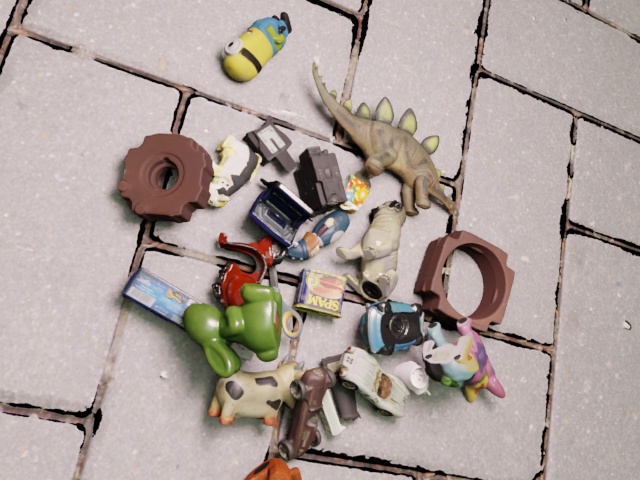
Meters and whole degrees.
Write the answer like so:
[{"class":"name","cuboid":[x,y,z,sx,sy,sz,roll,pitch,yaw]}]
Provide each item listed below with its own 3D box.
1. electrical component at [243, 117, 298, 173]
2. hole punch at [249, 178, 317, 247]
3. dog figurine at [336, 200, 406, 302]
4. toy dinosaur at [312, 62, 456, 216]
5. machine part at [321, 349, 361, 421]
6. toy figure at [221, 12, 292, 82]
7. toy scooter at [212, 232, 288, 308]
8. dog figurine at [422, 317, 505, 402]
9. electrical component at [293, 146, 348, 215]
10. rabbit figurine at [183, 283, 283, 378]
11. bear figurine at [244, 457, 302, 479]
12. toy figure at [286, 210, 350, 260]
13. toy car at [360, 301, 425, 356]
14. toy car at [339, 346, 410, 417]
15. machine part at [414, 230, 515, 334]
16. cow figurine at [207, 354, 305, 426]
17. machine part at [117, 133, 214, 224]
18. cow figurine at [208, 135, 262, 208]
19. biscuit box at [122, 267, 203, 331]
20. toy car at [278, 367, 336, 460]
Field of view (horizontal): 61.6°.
[{"class":"electrical component","cuboid":[-0.097,-0.191,1.130,0.075,0.048,0.119,-43,97,-21]},{"class":"hole punch","cuboid":[-0.080,-0.053,1.079,0.142,0.116,0.092,37,88,-12]},{"class":"dog figurine","cuboid":[0.143,0.024,1.164,0.190,0.121,0.172,-43,131,-39]},{"class":"toy dinosaur","cuboid":[0.148,-0.205,1.200,0.471,0.105,0.198,34,63,-22]},{"class":"machine part","cuboid":[0.048,0.302,1.103,0.084,0.039,0.139,-13,83,-31]},{"class":"toy figure","cuboid":[-0.130,-0.410,1.140,0.089,0.082,0.180,48,66,-5]},{"class":"toy scooter","cuboid":[-0.155,0.057,1.050,0.135,0.075,0.184,28,71,-10]},{"class":"dog figurine","cuboid":[0.314,0.281,1.143,0.219,0.108,0.191,57,31,-20]},{"class":"electrical component","cuboid":[-0.004,-0.124,1.117,0.058,0.115,0.134,-13,83,-26]},{"class":"rabbit figurine","cuboid":[-0.156,0.158,0.952,0.170,0.121,0.159,-2,83,6]},{"class":"bear figurine","cuboid":[-0.063,0.506,0.979,0.120,0.132,0.196,-30,87,1]},{"class":"toy figure","cuboid":[-0.003,-0.005,1.120,0.154,0.058,0.064,-40,132,-22]},{"class":"toy car","cuboid":[0.139,0.177,1.122,0.161,0.103,0.109,-3,88,-36]},{"class":"toy car","cuboid":[0.111,0.291,1.091,0.201,0.056,0.073,44,50,-27]},{"class":"machine part","cuboid":[0.327,0.095,1.219,0.201,0.087,0.201,26,73,-16]},{"class":"cow figurine","cuboid":[-0.104,0.281,1.019,0.195,0.086,0.127,13,87,-33]},{"class":"machine part","cuboid":[-0.287,-0.116,1.005,0.179,0.056,0.179,-1,77,6]},{"class":"cow figurine","cuboid":[-0.188,-0.120,1.075,0.098,0.068,0.167,32,72,-19]},{"class":"biscuit box","cuboid":[-0.266,0.127,1.001,0.202,0.063,0.059,33,72,-12]},{"class":"toy car","cuboid":[-0.023,0.333,1.014,0.089,0.053,0.202,-7,115,-47]}]
